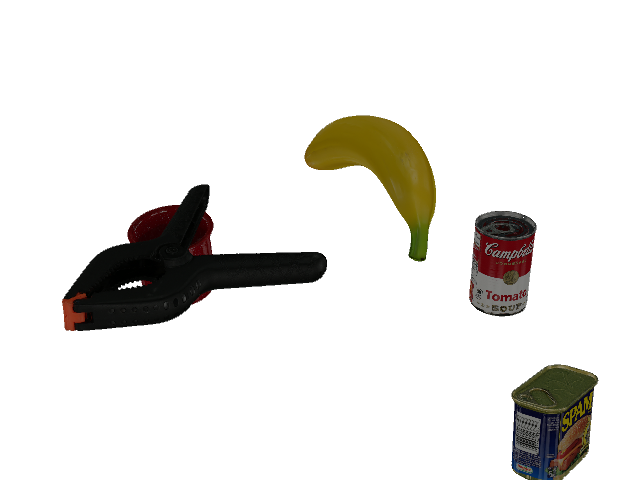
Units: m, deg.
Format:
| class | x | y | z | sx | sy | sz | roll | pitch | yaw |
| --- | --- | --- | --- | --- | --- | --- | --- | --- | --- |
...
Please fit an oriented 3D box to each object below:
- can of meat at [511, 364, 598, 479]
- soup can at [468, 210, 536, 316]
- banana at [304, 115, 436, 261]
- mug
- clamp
| class | x | y | z | sx | sy | sz | roll | pitch | yaw |
| --- | --- | --- | --- | --- | --- | --- | --- | --- | --- |
| can of meat | 0.230 | 0.182 | 1.058 | 0.058 | 0.084 | 0.101 | 13 | 23 | 36 |
| soup can | 0.206 | 0.026 | 1.213 | 0.068 | 0.102 | 0.068 | 1 | 27 | 0 |
| banana | 0.035 | -0.055 | 0.764 | 0.037 | 0.070 | 0.198 | 22 | 13 | -28 |
| mug | -0.169 | 0.015 | 1.182 | 0.117 | 0.081 | 0.093 | 25 | 44 | 34 |
| clamp | -0.123 | 0.017 | 0.874 | 0.209 | 0.036 | 0.165 | -21 | 39 | -32 |
